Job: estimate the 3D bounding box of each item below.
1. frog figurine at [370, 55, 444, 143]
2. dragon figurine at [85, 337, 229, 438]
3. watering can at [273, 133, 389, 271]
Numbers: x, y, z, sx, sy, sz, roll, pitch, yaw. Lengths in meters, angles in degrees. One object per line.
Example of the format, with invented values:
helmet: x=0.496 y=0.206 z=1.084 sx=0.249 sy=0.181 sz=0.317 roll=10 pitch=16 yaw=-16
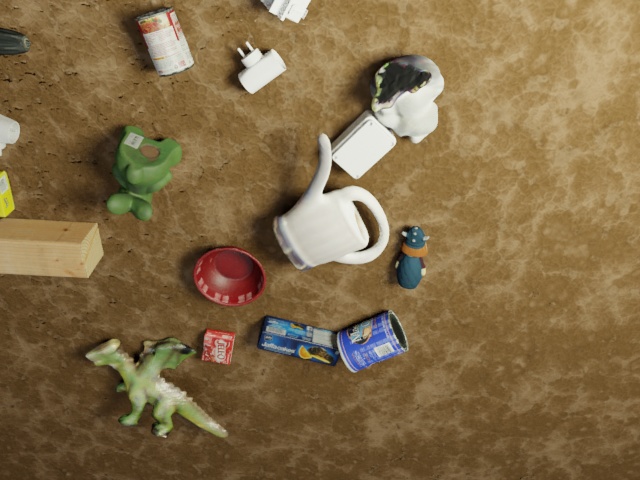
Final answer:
frog figurine: x=0.167 y=-0.257 z=0.943 sx=0.136 sy=0.125 sz=0.158 roll=-42 pitch=149 yaw=15
dragon figurine: x=-0.392 y=0.362 z=1.313 sx=0.409 sy=0.124 sz=0.239 roll=20 pitch=112 yaw=-12
watering can: x=0.003 y=-0.052 z=1.035 sx=0.223 sy=0.106 sz=0.341 roll=-23 pitch=132 yaw=15
